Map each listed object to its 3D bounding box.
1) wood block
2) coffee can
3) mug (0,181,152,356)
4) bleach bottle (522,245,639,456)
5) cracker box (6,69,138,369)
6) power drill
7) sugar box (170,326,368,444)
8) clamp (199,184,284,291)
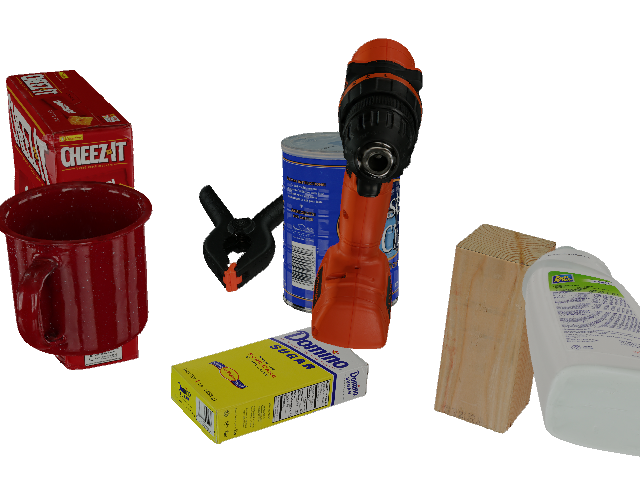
[{"bbox_3d":[0.197,0.099,1.210,0.090,0.206,0.090,16,24,25],"label":"wood block"},{"bbox_3d":[0.018,-0.017,0.922,0.103,0.140,0.103,0,15,0],"label":"coffee can"},{"bbox_3d":[-0.151,0.023,0.647,0.093,0.081,0.117,5,26,8],"label":"mug"},{"bbox_3d":[0.211,0.067,0.826,0.102,0.068,0.250,9,23,3],"label":"bleach bottle"},{"bbox_3d":[-0.216,-0.020,0.916,0.072,0.214,0.164,-10,28,-26],"label":"cracker box"},{"bbox_3d":[0.032,-0.025,0.706,0.057,0.188,0.184,9,27,2],"label":"power drill"},{"bbox_3d":[-0.049,0.138,1.057,0.175,0.048,0.093,-16,32,-31],"label":"sugar box"},{"bbox_3d":[-0.077,-0.010,1.191,0.120,0.039,0.171,-9,41,3],"label":"clamp"}]
